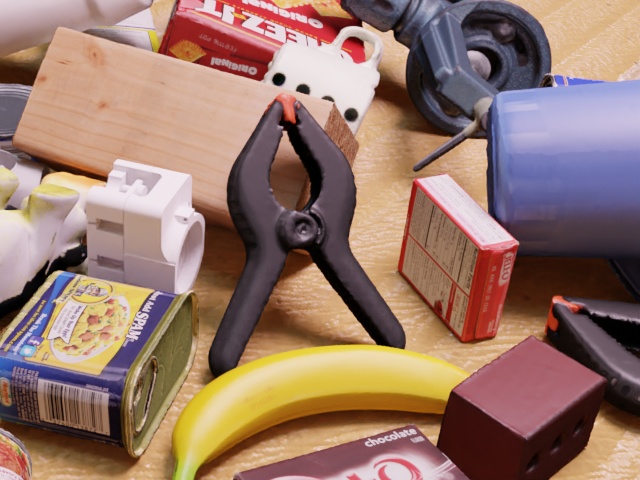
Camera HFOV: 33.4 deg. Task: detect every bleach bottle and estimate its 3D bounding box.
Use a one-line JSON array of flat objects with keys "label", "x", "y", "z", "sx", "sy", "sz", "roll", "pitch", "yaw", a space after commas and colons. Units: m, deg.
[{"label": "bleach bottle", "x": -0.233, "y": -0.197, "z": 0.879, "sx": 0.251, "sy": 0.068, "sz": 0.102, "roll": -12, "pitch": 36, "yaw": 11}]

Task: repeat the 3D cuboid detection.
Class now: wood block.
[{"label": "wood block", "x": -0.089, "y": -0.065, "z": 0.730, "sx": 0.206, "sy": 0.090, "sz": 0.090, "roll": 17, "pitch": -8, "yaw": 16}]

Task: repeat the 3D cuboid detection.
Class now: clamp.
[{"label": "clamp", "x": 0.237, "y": 0.083, "z": 0.635, "sx": 0.210, "sy": 0.036, "sz": 0.164, "roll": 30, "pitch": 39, "yaw": 32}, {"label": "clamp", "x": -0.004, "y": 0.001, "z": 0.637, "sx": 0.120, "sy": 0.171, "sz": 0.039, "roll": 4, "pitch": -3, "yaw": -23}]

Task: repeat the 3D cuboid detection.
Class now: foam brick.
[{"label": "foam brick", "x": 0.109, "y": 0.097, "z": 0.578, "sx": 0.078, "sy": 0.053, "sz": 0.051, "roll": -26, "pitch": 46, "yaw": -38}]

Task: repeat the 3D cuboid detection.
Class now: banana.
[{"label": "banana", "x": -0.002, "y": 0.091, "z": 0.591, "sx": 0.197, "sy": 0.037, "sz": 0.070, "roll": -14, "pitch": 61, "yaw": -24}]

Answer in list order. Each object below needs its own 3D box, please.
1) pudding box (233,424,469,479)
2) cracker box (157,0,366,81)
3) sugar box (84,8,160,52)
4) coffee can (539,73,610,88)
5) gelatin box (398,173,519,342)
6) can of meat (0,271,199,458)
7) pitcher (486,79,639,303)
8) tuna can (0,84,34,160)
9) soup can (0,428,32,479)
[{"label": "pudding box", "x": 0.025, "y": 0.137, "z": 0.505, "sx": 0.113, "sy": 0.039, "sz": 0.090, "roll": -6, "pitch": 33, "yaw": -35}, {"label": "cracker box", "x": -0.047, "y": -0.181, "z": 0.922, "sx": 0.164, "sy": 0.072, "sz": 0.213, "roll": 19, "pitch": 31, "yaw": -12}, {"label": "sugar box", "x": -0.185, "y": -0.156, "z": 0.919, "sx": 0.093, "sy": 0.048, "sz": 0.176, "roll": 0, "pitch": 31, "yaw": -15}, {"label": "coffee can", "x": 0.232, "y": -0.066, "z": 0.799, "sx": 0.140, "sy": 0.103, "sz": 0.102, "roll": 7, "pitch": 33, "yaw": 2}, {"label": "gelatin box", "x": 0.088, "y": 0.010, "z": 0.687, "sx": 0.030, "sy": 0.073, "sz": 0.089, "roll": -11, "pitch": 37, "yaw": -24}, {"label": "can of meat", "x": -0.123, "y": 0.064, "z": 0.588, "sx": 0.084, "sy": 0.057, "sz": 0.102, "roll": 10, "pitch": 33, "yaw": 10}, {"label": "pitcher", "x": 0.232, "y": -0.035, "z": 0.689, "sx": 0.243, "sy": 0.145, "sz": 0.149, "roll": -1, "pitch": 62, "yaw": 6}, {"label": "tuna can", "x": -0.242, "y": -0.086, "z": 0.816, "sx": 0.086, "sy": 0.034, "sz": 0.086, "roll": 4, "pitch": 33, "yaw": -3}, {"label": "soup can", "x": -0.155, "y": 0.138, "z": 0.460, "sx": 0.068, "sy": 0.068, "sz": 0.102, "roll": -6, "pitch": 36, "yaw": -17}]
